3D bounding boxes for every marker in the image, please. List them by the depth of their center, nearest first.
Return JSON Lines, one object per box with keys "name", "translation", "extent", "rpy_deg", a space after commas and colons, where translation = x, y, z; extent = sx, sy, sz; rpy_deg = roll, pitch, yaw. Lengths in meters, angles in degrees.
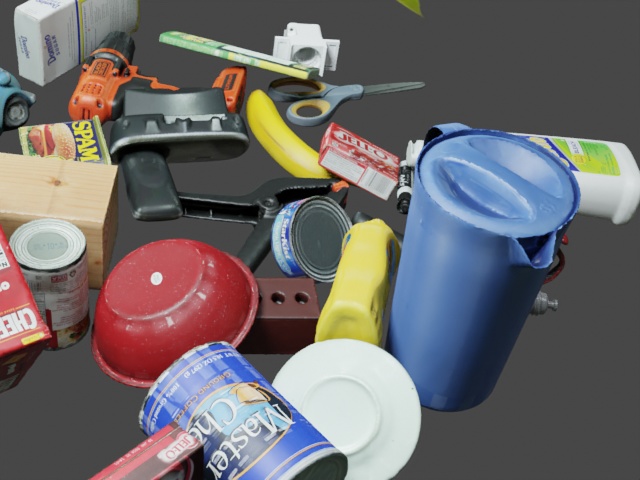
{"name": "marker", "translation": [0.093, -0.057, 1.155], "extent": [0.020, 0.020, 0.121], "rpy_deg": [10, 24, 0]}

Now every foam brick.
{"name": "foam brick", "translation": [-0.041, 0.071, 0.991], "extent": [0.078, 0.051, 0.053], "rpy_deg": [0, 43, -11]}

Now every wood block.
{"name": "wood block", "translation": [-0.302, -0.023, 1.014], "extent": [0.206, 0.090, 0.091], "rpy_deg": [6, 42, -4]}

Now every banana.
{"name": "banana", "translation": [-0.035, -0.110, 1.206], "extent": [0.198, 0.037, 0.069], "rpy_deg": [45, 26, 29]}

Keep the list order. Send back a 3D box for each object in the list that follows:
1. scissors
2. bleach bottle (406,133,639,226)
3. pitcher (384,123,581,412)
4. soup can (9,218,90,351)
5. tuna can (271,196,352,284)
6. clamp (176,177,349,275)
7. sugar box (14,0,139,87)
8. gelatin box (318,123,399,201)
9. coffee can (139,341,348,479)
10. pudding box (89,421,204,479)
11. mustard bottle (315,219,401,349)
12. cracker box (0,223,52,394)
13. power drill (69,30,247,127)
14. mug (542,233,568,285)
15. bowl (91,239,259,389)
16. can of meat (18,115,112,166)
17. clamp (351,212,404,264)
{"name": "scissors", "translation": [0.038, -0.168, 1.294], "extent": [0.201, 0.016, 0.096], "rpy_deg": [2, 44, -9]}
{"name": "bleach bottle", "translation": [0.222, -0.077, 1.187], "extent": [0.250, 0.068, 0.102], "rpy_deg": [6, 39, -7]}
{"name": "pitcher", "translation": [0.123, 0.028, 0.926], "extent": [0.145, 0.243, 0.149], "rpy_deg": [22, 43, 12]}
{"name": "soup can", "translation": [-0.240, 0.040, 0.948], "extent": [0.068, 0.102, 0.068], "rpy_deg": [5, 42, -5]}
{"name": "tuna can", "translation": [-0.007, 0.001, 1.050], "extent": [0.034, 0.086, 0.086], "rpy_deg": [-12, 20, 47]}
{"name": "clamp", "translation": [-0.064, -0.028, 1.105], "extent": [0.209, 0.036, 0.165], "rpy_deg": [-25, 49, -35]}
{"name": "sugar box", "translation": [-0.288, -0.264, 1.278], "extent": [0.048, 0.093, 0.176], "rpy_deg": [28, 44, 22]}
{"name": "gelatin box", "translation": [0.043, -0.087, 1.165], "extent": [0.089, 0.030, 0.073], "rpy_deg": [28, 24, -8]}
{"name": "coffee can", "translation": [-0.061, 0.163, 0.847], "extent": [0.102, 0.103, 0.140], "rpy_deg": [-27, 54, -34]}
{"name": "pudding box", "translation": [-0.129, 0.200, 0.786], "extent": [0.039, 0.113, 0.089], "rpy_deg": [35, 47, 29]}
{"name": "mustard bottle", "translation": [0.040, 0.040, 0.995], "extent": [0.058, 0.096, 0.191], "rpy_deg": [7, 36, 8]}
{"name": "cracker box", "translation": [-0.298, 0.015, 0.858], "extent": [0.072, 0.164, 0.214], "rpy_deg": [-22, 81, -30]}
{"name": "power drill", "translation": [-0.182, -0.179, 1.236], "extent": [0.187, 0.057, 0.184], "rpy_deg": [8, 39, 0]}
{"name": "mug", "translation": [0.199, -0.002, 1.085], "extent": [0.117, 0.082, 0.093], "rpy_deg": [48, 19, -13]}
{"name": "bowl", "translation": [-0.138, 0.051, 0.949], "extent": [0.162, 0.055, 0.162], "rpy_deg": [-10, 45, 10]}
{"name": "can of meat", "translation": [-0.264, -0.080, 1.110], "extent": [0.083, 0.057, 0.102], "rpy_deg": [-9, 45, -16]}
{"name": "clamp", "translation": [0.120, 0.016, 1.093], "extent": [0.120, 0.039, 0.172], "rpy_deg": [-18, 47, -21]}
